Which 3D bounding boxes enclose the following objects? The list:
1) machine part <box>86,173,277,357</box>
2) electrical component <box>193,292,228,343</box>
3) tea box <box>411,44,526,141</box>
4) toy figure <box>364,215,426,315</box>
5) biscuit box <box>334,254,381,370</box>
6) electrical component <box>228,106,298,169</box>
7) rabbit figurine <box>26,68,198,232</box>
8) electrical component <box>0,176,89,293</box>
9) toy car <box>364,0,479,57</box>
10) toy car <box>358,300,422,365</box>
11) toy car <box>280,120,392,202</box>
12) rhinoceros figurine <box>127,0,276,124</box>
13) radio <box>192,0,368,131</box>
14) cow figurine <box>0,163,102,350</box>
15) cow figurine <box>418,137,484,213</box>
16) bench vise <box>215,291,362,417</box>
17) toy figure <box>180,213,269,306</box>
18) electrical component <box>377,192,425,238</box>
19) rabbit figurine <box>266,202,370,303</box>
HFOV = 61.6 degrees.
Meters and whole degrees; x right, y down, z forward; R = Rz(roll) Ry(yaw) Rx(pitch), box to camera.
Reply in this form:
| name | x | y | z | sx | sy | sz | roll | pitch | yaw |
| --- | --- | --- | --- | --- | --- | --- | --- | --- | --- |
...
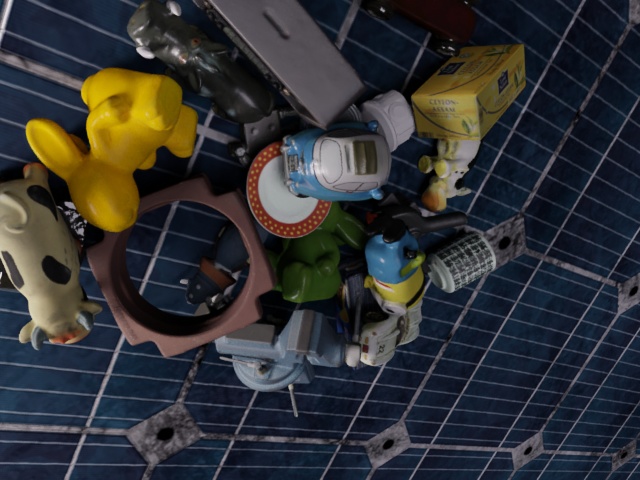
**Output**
| name | x | y | z | sx | sy | sz | roll | pitch | yaw |
| --- | --- | --- | --- | --- | --- | --- | --- | --- | --- |
| machine part | -0.172 | 0.029 | 0.691 | 0.201 | 0.087 | 0.201 | -22 | 103 | -4 |
| electrical component | -0.167 | 0.121 | 0.797 | 0.021 | 0.063 | 0.094 | 28 | 101 | -35 |
| tea box | 0.212 | -0.210 | 0.755 | 0.169 | 0.098 | 0.068 | -48 | 134 | -35 |
| toy figure | 0.115 | 0.040 | 0.797 | 0.089 | 0.082 | 0.179 | -22 | 133 | -9 |
| biscuit box | 0.065 | 0.127 | 0.919 | 0.063 | 0.059 | 0.202 | -18 | 121 | -19 |
| electrical component | -0.072 | -0.137 | 0.722 | 0.102 | 0.045 | 0.078 | -11 | 121 | -22 |
| rabbit figurine | -0.232 | -0.098 | 0.594 | 0.162 | 0.122 | 0.173 | 13 | 84 | -4 |
| electrical component | -0.345 | -0.001 | 0.649 | 0.115 | 0.058 | 0.134 | 10 | 110 | -28 |
| toy car | 0.136 | -0.319 | 0.726 | 0.202 | 0.053 | 0.089 | 10 | 106 | -35 |
| toy car | 0.121 | 0.142 | 0.881 | 0.201 | 0.056 | 0.073 | -17 | 115 | -54 |
| toy car | 0.036 | -0.104 | 0.692 | 0.161 | 0.103 | 0.109 | -5 | 93 | -32 |
| rhinoceros figurine | -0.135 | -0.197 | 0.619 | 0.073 | 0.112 | 0.190 | -50 | 134 | 7 |
| radio | -0.058 | -0.233 | 0.602 | 0.073 | 0.131 | 0.229 | -44 | 112 | 1 |
| cow figurine | -0.295 | 0.028 | 0.576 | 0.085 | 0.127 | 0.194 | -18 | 119 | -14 |
| cow figurine | 0.214 | -0.127 | 0.861 | 0.098 | 0.068 | 0.167 | -9 | 120 | -30 |
| bench vise | -0.041 | 0.180 | 0.843 | 0.224 | 0.129 | 0.240 | -5 | 146 | 3 |
| toy figure | -0.134 | 0.031 | 0.768 | 0.154 | 0.064 | 0.057 | -51 | 138 | 4 |
| electrical component | 0.123 | -0.035 | 0.871 | 0.075 | 0.048 | 0.119 | -47 | 125 | 2 |
| rabbit figurine | -0.002 | -0.002 | 0.789 | 0.159 | 0.121 | 0.170 | 3 | 99 | -32 |
